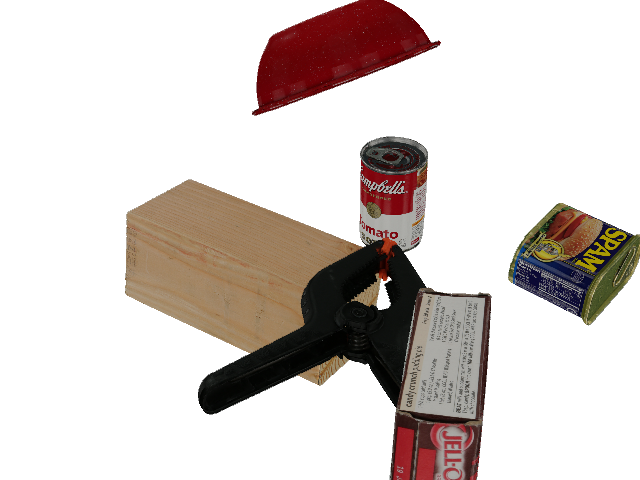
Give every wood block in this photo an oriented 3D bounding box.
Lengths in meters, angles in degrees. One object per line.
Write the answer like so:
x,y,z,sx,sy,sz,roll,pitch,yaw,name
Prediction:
-0.061,0.031,0.922,0.206,0.090,0.090,22,33,25,wood block

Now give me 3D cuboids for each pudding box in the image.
0.052,0.085,0.471,0.039,0.090,0.113,7,25,6,pudding box

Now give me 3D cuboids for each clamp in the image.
0.034,0.068,0.726,0.165,0.036,0.209,16,36,16,clamp

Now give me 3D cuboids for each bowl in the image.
0.011,-0.153,0.855,0.162,0.055,0.162,-21,8,3,bowl

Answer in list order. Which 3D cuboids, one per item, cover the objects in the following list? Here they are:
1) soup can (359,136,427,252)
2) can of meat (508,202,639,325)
0.073,-0.046,1.092,0.068,0.102,0.068,0,37,0,soup can
0.233,0.018,0.978,0.084,0.057,0.101,28,47,28,can of meat
